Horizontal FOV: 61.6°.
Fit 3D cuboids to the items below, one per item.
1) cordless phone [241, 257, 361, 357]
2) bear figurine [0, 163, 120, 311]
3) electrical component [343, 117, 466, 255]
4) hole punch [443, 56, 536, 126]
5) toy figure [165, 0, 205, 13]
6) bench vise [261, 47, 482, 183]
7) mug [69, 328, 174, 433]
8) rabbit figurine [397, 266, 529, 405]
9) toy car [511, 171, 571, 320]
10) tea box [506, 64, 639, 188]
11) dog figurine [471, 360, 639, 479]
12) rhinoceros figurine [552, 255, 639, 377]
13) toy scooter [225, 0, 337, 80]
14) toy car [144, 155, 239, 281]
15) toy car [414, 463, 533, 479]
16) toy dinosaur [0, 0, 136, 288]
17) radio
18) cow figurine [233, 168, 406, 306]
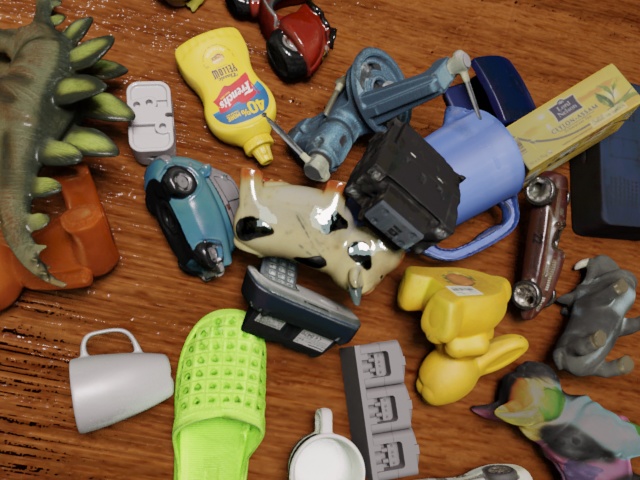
[{"bbox_3d":[-0.021,0.041,0.684,0.146,0.088,0.184,24,45,-20],"label":"cordless phone"},{"bbox_3d":[-0.340,0.010,0.612,0.196,0.131,0.120,-16,48,-17],"label":"bear figurine"},{"bbox_3d":[0.092,-0.053,0.574,0.115,0.058,0.134,37,46,-13],"label":"electrical component"},{"bbox_3d":[0.261,-0.207,0.783,0.116,0.092,0.142,-20,77,-17],"label":"hole punch"},{"bbox_3d":[-0.164,-0.403,0.754,0.180,0.089,0.082,-40,79,-14],"label":"toy figure"},{"bbox_3d":[0.070,-0.169,0.674,0.224,0.241,0.128,-48,116,-40],"label":"bench vise"},{"bbox_3d":[-0.228,0.156,0.622,0.107,0.081,0.109,-6,73,-22],"label":"mug"},{"bbox_3d":[0.172,0.125,0.681,0.162,0.122,0.173,0,105,-29],"label":"rabbit figurine"},{"bbox_3d":[0.301,0.009,0.718,0.053,0.089,0.202,7,89,35],"label":"toy car"},{"bbox_3d":[0.327,-0.148,0.726,0.170,0.098,0.068,-32,75,0],"label":"tea box"},{"bbox_3d":[0.304,0.258,0.673,0.219,0.108,0.191,13,78,-2],"label":"dog figurine"},{"bbox_3d":[0.370,0.099,0.715,0.073,0.112,0.190,40,60,-8],"label":"rhinoceros figurine"},{"bbox_3d":[-0.036,-0.320,0.766,0.135,0.075,0.184,-34,80,-17],"label":"toy scooter"},{"bbox_3d":[-0.143,-0.036,0.667,0.103,0.109,0.161,-29,92,-32],"label":"toy car"},{"bbox_3d":[0.169,0.326,0.658,0.202,0.056,0.073,-7,85,-10],"label":"toy car"},{"bbox_3d":[-0.322,-0.150,0.607,0.199,0.105,0.471,-9,62,2],"label":"toy dinosaur"},{"bbox_3d":[0.453,-0.117,0.802,0.131,0.073,0.229,7,77,-9],"label":"radio"},{"bbox_3d":[-0.001,-0.002,0.597,0.195,0.085,0.127,11,89,2],"label":"cow figurine"}]
